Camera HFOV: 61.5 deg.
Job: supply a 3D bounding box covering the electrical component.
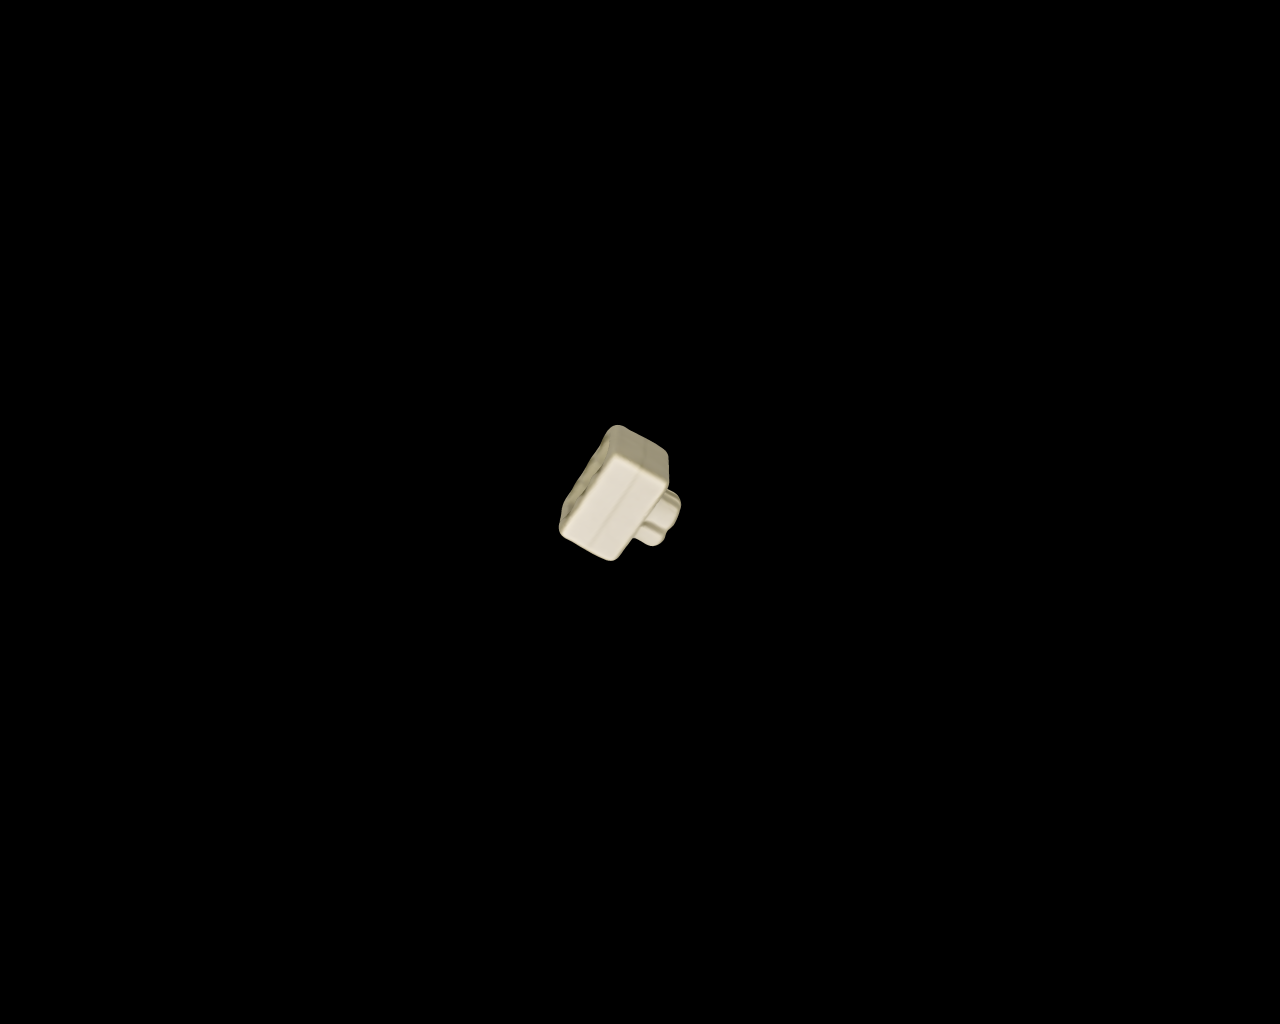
[{"bbox_3d":[0.001,-0.003,0.650,0.077,0.065,0.047,29,24,-14],"label":"electrical component"}]
